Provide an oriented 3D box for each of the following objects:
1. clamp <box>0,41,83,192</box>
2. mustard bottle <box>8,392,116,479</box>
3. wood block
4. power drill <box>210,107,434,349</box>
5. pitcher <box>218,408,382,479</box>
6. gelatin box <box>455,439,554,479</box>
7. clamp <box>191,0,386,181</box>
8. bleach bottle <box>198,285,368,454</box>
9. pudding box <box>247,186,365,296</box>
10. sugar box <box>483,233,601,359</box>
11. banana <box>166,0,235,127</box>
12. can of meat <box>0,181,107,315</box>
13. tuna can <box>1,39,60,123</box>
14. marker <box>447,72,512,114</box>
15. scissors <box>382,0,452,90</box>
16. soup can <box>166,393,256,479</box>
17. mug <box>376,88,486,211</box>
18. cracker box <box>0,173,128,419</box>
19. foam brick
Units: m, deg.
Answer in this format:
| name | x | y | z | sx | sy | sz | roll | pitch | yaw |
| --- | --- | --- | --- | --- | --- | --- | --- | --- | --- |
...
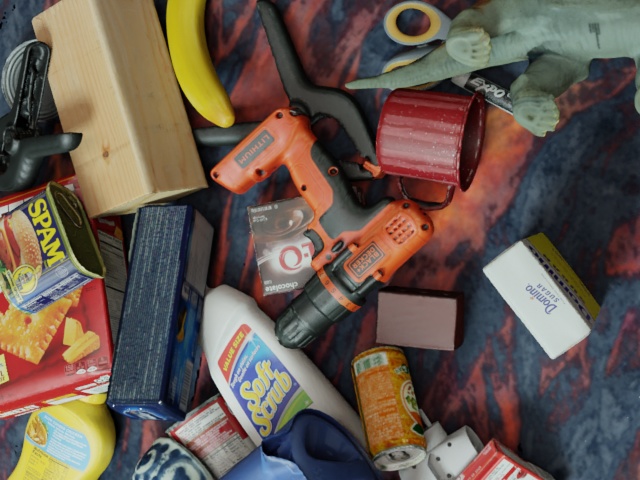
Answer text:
| name | x | y | z | sx | sy | sz | roll | pitch | yaw |
| --- | --- | --- | --- | --- | --- | --- | --- | --- | --- |
| clamp | -0.291 | -0.111 | 1.048 | 0.172 | 0.039 | 0.120 | -32 | 64 | 42 |
| mustard bottle | -0.264 | 0.218 | 1.106 | 0.096 | 0.058 | 0.192 | 24 | 98 | 22 |
| wood block | -0.197 | -0.135 | 1.049 | 0.091 | 0.090 | 0.206 | -18 | 86 | 36 |
| power drill | -0.015 | -0.015 | 0.995 | 0.184 | 0.057 | 0.188 | -42 | 83 | 11 |
| pitcher | -0.056 | 0.272 | 0.941 | 0.243 | 0.144 | 0.149 | -39 | 83 | 19 |
| gelatin box | 0.168 | 0.233 | 0.983 | 0.089 | 0.030 | 0.073 | 34 | 102 | -27 |
| clamp | -0.020 | -0.129 | 1.042 | 0.210 | 0.036 | 0.164 | 27 | 99 | 16 |
| bleach bottle | -0.057 | 0.140 | 1.048 | 0.103 | 0.068 | 0.251 | -45 | 78 | 11 |
| pudding box | -0.007 | 0.001 | 1.041 | 0.114 | 0.039 | 0.090 | -11 | 89 | 15 |
| sugar box | 0.195 | 0.043 | 0.917 | 0.048 | 0.176 | 0.093 | -39 | 82 | 13 |
| banana | -0.120 | -0.198 | 1.049 | 0.070 | 0.037 | 0.198 | -17 | 72 | 38 |
| can of meat | -0.262 | 0.009 | 1.011 | 0.084 | 0.057 | 0.102 | -30 | 68 | 11 |
| tuna can | -0.286 | -0.165 | 1.113 | 0.086 | 0.033 | 0.086 | 0 | 92 | 15 |
| marker | 0.154 | -0.140 | 0.994 | 0.121 | 0.020 | 0.020 | 28 | 99 | 3 |
| scissors | 0.147 | -0.202 | 1.004 | 0.202 | 0.016 | 0.096 | -21 | 91 | 15 |
| soup can | -0.097 | 0.212 | 1.056 | 0.068 | 0.068 | 0.102 | -38 | 83 | 13 |
| mug | 0.101 | -0.085 | 0.988 | 0.082 | 0.093 | 0.117 | 10 | 111 | 19 |
| cracker box | -0.277 | 0.056 | 1.073 | 0.164 | 0.072 | 0.214 | -17 | 72 | 14 |
| foam brick | 0.095 | 0.073 | 1.009 | 0.078 | 0.053 | 0.051 | 5 | 93 | 14 |
